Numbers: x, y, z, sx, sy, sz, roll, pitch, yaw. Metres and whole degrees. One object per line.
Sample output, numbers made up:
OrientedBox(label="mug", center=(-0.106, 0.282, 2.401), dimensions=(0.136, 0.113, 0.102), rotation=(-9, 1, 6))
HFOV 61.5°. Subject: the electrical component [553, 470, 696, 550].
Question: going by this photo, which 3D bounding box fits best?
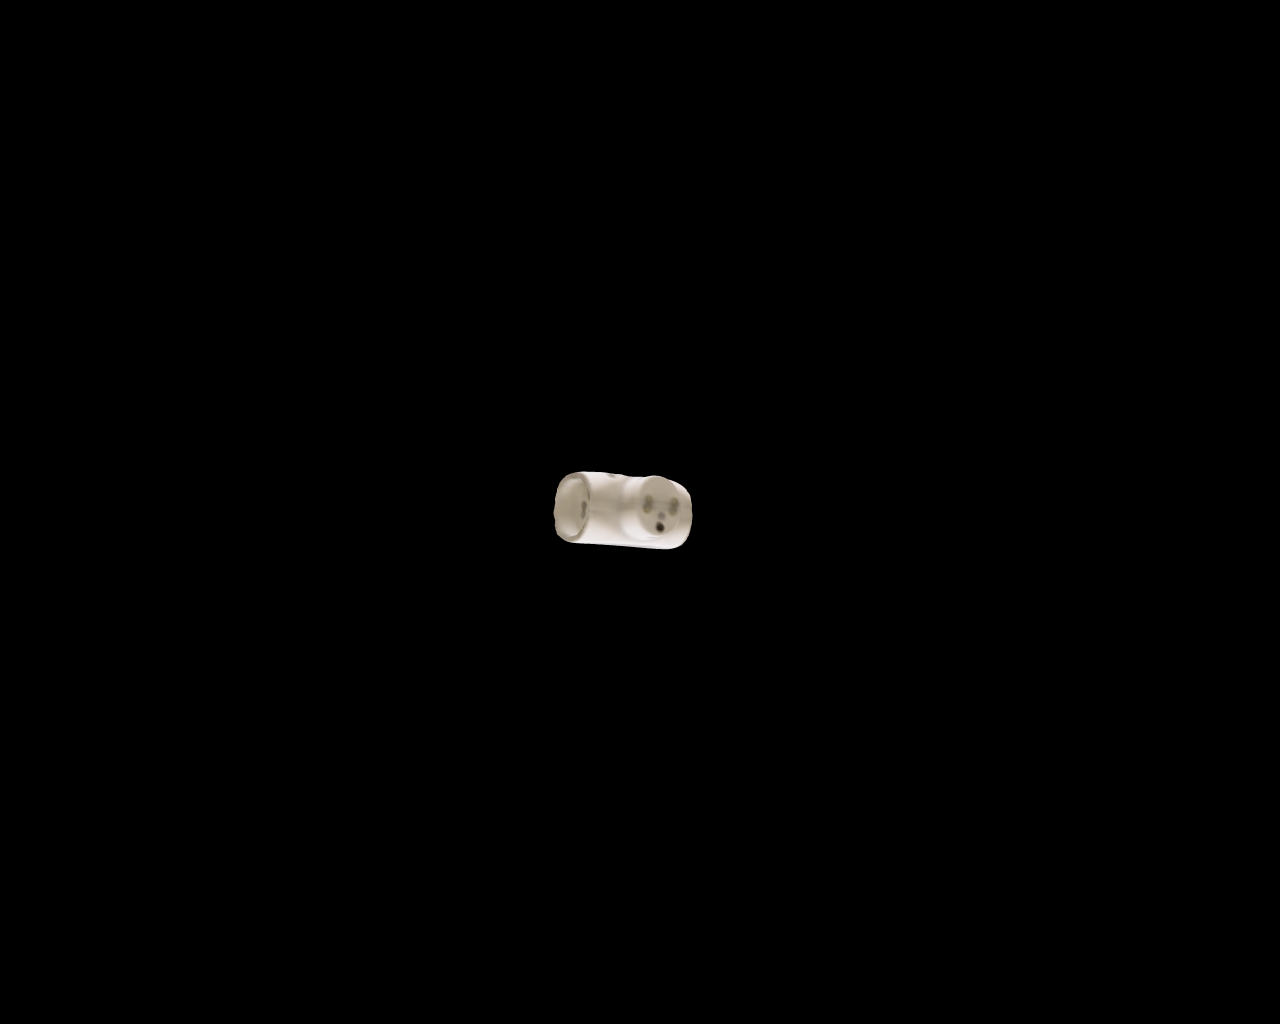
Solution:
OrientedBox(label="electrical component", center=(0.001, -0.003, 0.650), dimensions=(0.077, 0.044, 0.079), rotation=(5, -9, -36))
